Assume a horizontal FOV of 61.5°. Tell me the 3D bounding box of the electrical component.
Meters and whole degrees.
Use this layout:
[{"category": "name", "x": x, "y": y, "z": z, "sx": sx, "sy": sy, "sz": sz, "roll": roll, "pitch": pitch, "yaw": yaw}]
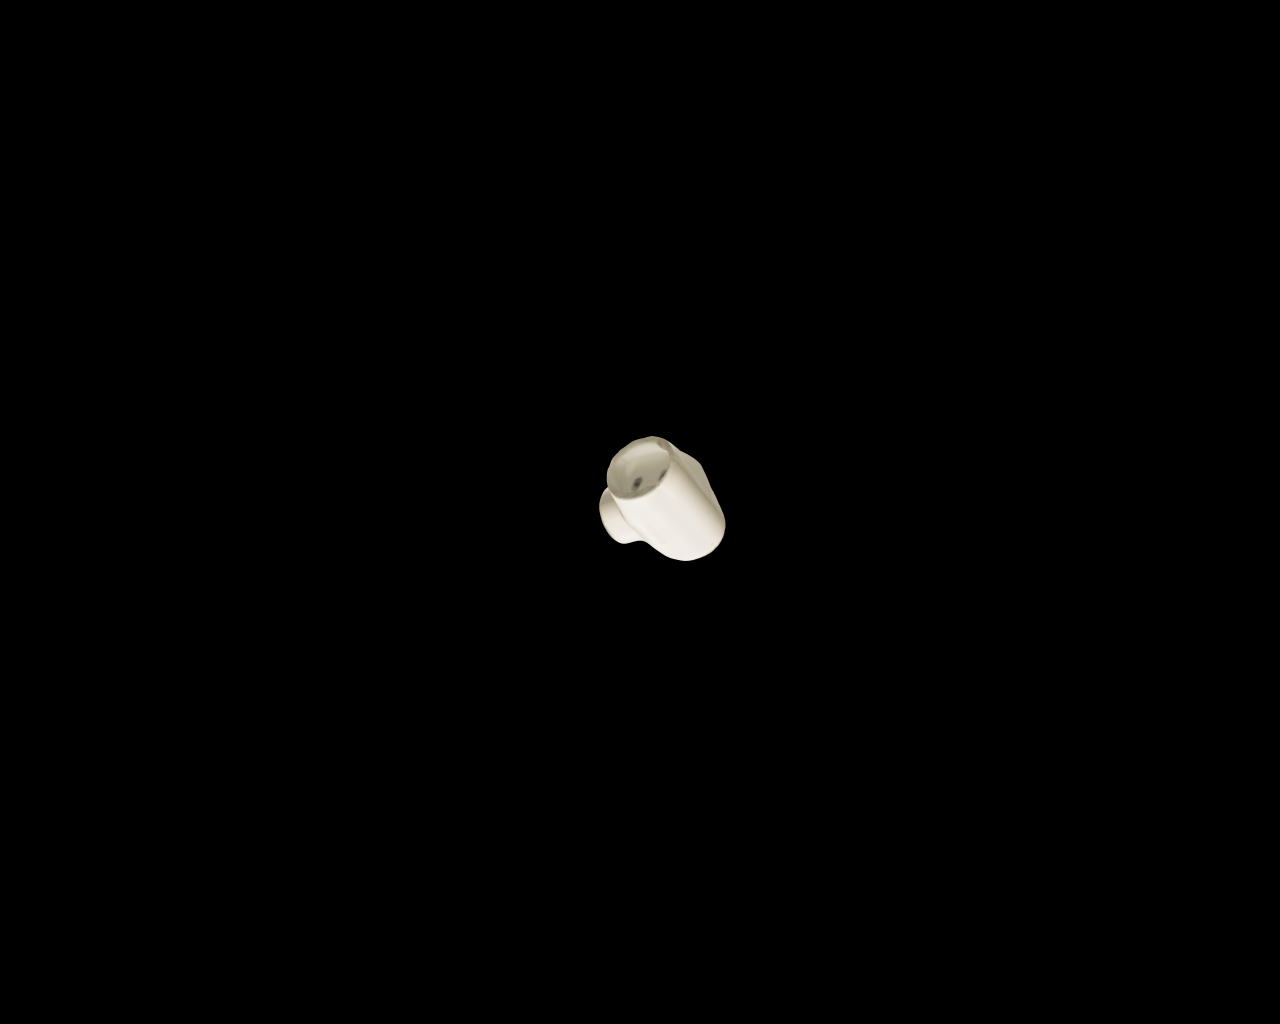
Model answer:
[{"category": "electrical component", "x": 0.001, "y": -0.003, "z": 0.650, "sx": 0.079, "sy": 0.043, "sz": 0.077, "roll": -16, "pitch": -37, "yaw": 22}]
